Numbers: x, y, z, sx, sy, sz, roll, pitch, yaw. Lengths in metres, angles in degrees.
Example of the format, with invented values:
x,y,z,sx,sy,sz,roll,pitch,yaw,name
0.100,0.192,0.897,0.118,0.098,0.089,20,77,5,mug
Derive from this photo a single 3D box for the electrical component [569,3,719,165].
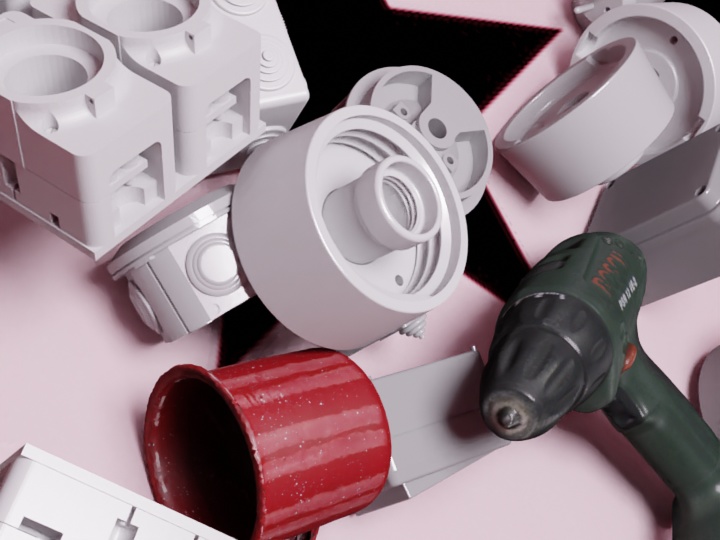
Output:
x,y,z,sx,sy,sz,roll,pitch,yaw,name
0.205,-0.131,0.736,0.060,0.108,0.108,-24,84,-44,electrical component

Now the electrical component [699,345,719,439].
x,y,z,sx,sy,sz,roll,pitch,yaw,name
0.272,0.090,0.709,0.108,0.060,0.108,14,63,-28,electrical component

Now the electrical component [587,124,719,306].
x,y,z,sx,sy,sz,roll,pitch,yaw,name
0.205,-0.035,0.687,0.057,0.113,0.078,40,53,-16,electrical component

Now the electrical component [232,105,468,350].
x,y,z,sx,sy,sz,roll,pitch,yaw,name
0.003,-0.023,0.491,0.108,0.060,0.108,19,60,-37,electrical component

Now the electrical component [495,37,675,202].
x,y,z,sx,sy,sz,roll,pitch,yaw,name
0.146,-0.088,0.679,0.060,0.108,0.108,49,52,-13,electrical component

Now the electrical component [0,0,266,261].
x,y,z,sx,sy,sz,roll,pitch,yaw,name
-0.146,-0.097,0.460,0.186,0.060,0.105,30,50,20,electrical component

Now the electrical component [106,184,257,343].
x,y,z,sx,sy,sz,roll,pitch,yaw,name
-0.075,-0.004,0.513,0.080,0.080,0.051,-33,95,-38,electrical component

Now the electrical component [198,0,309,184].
x,y,z,sx,sy,sz,roll,pitch,yaw,name
-0.070,-0.103,0.548,0.048,0.100,0.099,-15,78,-23,electrical component

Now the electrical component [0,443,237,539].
x,y,z,sx,sy,sz,roll,pitch,yaw,name
-0.075,0.146,0.429,0.186,0.105,0.060,30,56,-19,electrical component

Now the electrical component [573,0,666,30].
x,y,z,sx,sy,sz,roll,pitch,yaw,name
0.183,-0.197,0.766,0.079,0.077,0.043,-26,85,-38,electrical component

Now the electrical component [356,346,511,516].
x,y,z,sx,sy,sz,roll,pitch,yaw,name
0.030,0.082,0.553,0.096,0.062,0.061,-12,76,-36,electrical component

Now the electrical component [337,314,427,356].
x,y,z,sx,sy,sz,roll,pitch,yaw,name
0.000,0.000,0.570,0.062,0.061,0.096,-37,92,-38,electrical component
